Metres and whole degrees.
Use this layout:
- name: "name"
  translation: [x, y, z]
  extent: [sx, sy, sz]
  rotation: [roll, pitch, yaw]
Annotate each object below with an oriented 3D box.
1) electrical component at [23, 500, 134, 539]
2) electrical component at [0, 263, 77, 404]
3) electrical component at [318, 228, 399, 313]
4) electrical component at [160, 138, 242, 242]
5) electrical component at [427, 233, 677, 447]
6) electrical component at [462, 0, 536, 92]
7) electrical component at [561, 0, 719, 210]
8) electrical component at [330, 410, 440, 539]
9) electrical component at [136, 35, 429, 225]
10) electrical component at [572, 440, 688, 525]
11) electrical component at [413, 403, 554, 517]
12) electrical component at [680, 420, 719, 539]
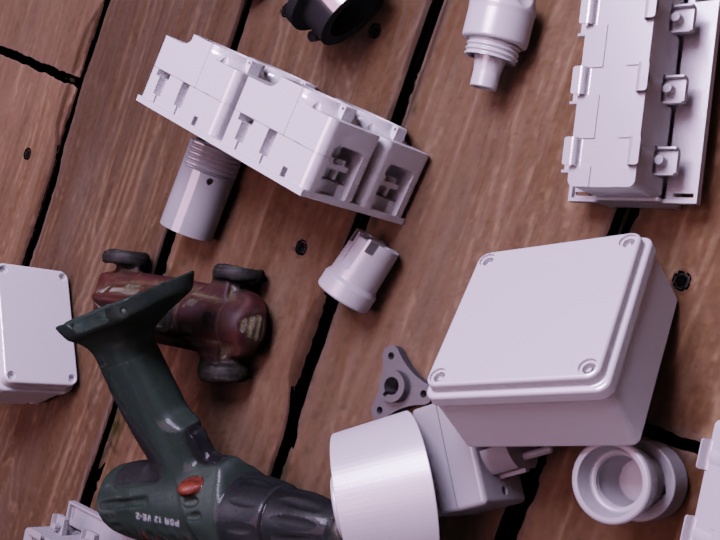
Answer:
- name: "electrical component"
  translation: [-0.210, 0.237, 0.843]
  extent: [0.121, 0.063, 0.078]
  rotation: [12, 90, 40]
- name: "electrical component"
  translation: [-0.296, 0.056, 0.937]
  extent: [0.057, 0.078, 0.113]
  rotation: [-24, 68, 37]
- name: "electrical component"
  translation: [0.000, 0.000, 0.732]
  extent: [0.040, 0.040, 0.046]
  rotation: [39, 100, 37]
- name: "electrical component"
  translation: [-0.122, -0.067, 0.839]
  extent: [0.043, 0.043, 0.081]
  rotation: [28, 100, 39]
- name: "electrical component"
  translation: [0.107, 0.040, 0.595]
  extent: [0.109, 0.056, 0.108]
  rotation: [-8, 41, 38]
- name: "electrical component"
  translation: [0.086, -0.146, 0.685]
  extent: [0.043, 0.043, 0.062]
  rotation: [16, 94, 40]
- name: "electrical component"
  translation: [0.155, -0.100, 0.607]
  extent: [0.079, 0.063, 0.121]
  rotation: [4, 85, 40]
- name: "electrical component"
  translation: [0.017, 0.139, 0.656]
  extent: [0.064, 0.099, 0.099]
  rotation: [-12, 72, 5]
- name: "electrical component"
  translation: [-0.054, -0.103, 0.750]
  extent: [0.186, 0.105, 0.060]
  rotation: [32, 102, 38]
- name: "electrical component"
  translation: [0.147, 0.114, 0.580]
  extent: [0.045, 0.055, 0.045]
  rotation: [-8, 77, 38]
- name: "electrical component"
  translation: [0.080, 0.106, 0.641]
  extent: [0.077, 0.047, 0.065]
  rotation: [-24, 68, 34]
- name: "electrical component"
  translation: [0.196, 0.139, 0.526]
  extent: [0.063, 0.079, 0.121]
  rotation: [-168, 90, -69]
